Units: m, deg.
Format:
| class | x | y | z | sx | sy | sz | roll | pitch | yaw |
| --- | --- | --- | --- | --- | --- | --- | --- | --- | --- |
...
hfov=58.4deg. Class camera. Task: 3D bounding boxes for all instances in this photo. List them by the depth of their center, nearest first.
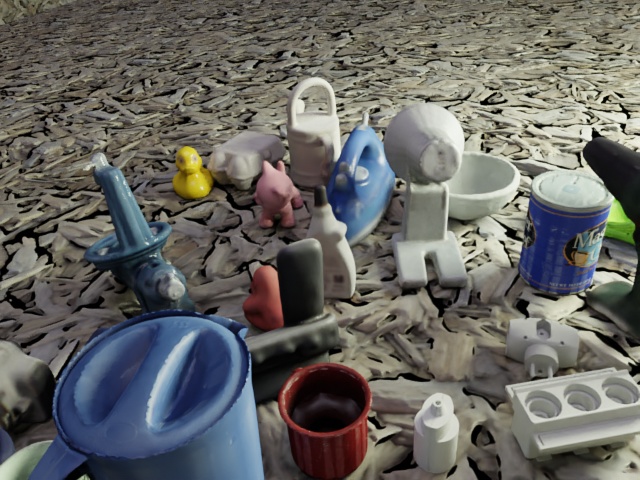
| class | x | y | z | sx | sy | sz | roll | pitch | yaw |
| --- | --- | --- | --- | --- | --- | --- | --- | --- | --- |
| camera | -0.385 | 0.180 | 0.621 | 0.143 | 0.101 | 0.137 | 3 | 35 | 10 |

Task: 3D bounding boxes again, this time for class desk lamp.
| class | x | y | z | sx | sy | sz | roll | pitch | yaw |
| --- | --- | --- | --- | --- | --- | --- | --- | --- | --- |
| desk lamp | 0.159 | -0.073 | 0.830 | 0.118 | 0.214 | 0.203 | -4 | 34 | 2 |

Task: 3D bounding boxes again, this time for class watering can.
| class | x | y | z | sx | sy | sz | roll | pitch | yaw |
| --- | --- | --- | --- | --- | --- | --- | --- | --- | --- |
| watering can | -0.018 | -0.207 | 1.066 | 0.172 | 0.194 | 0.101 | 27 | 45 | 37 |

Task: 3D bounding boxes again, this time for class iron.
| class | x | y | z | sx | sy | sz | roll | pitch | yaw |
| --- | --- | --- | --- | --- | --- | --- | --- | --- | --- |
| iron | 0.055 | -0.103 | 0.951 | 0.118 | 0.142 | 0.258 | 5 | 35 | 14 |

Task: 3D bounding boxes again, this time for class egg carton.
| class | x | y | z | sx | sy | sz | roll | pitch | yaw |
| --- | --- | --- | --- | --- | --- | --- | --- | --- | --- |
| egg carton | -0.140 | -0.158 | 1.119 | 0.107 | 0.069 | 0.150 | 16 | 39 | 27 |

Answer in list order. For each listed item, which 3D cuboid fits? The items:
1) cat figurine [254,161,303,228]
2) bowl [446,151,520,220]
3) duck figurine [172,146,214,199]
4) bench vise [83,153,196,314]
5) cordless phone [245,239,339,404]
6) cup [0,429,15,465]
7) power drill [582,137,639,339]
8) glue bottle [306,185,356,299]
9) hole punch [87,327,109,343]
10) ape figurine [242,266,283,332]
| class | x | y | z | sx | sy | sz | roll | pitch | yaw |
| --- | --- | --- | --- | --- | --- | --- | --- | --- | --- |
| cat figurine | -0.072 | -0.085 | 0.960 | 0.067 | 0.118 | 0.128 | 0 | 35 | 7 |
| bowl | 0.243 | -0.081 | 0.957 | 0.167 | 0.075 | 0.167 | -3 | 34 | 2 |
| duck figurine | -0.246 | -0.137 | 1.084 | 0.077 | 0.086 | 0.104 | -11 | 35 | -9 |
| bench vise | -0.236 | -0.003 | 0.767 | 0.206 | 0.220 | 0.122 | 17 | 40 | 29 |
| cordless phone | -0.054 | 0.084 | 0.650 | 0.148 | 0.185 | 0.094 | -18 | 36 | -19 |
| cup | -0.317 | 0.244 | 0.526 | 0.092 | 0.095 | 0.117 | -15 | 36 | -15 |
| power drill | 0.394 | 0.006 | 0.692 | 0.076 | 0.209 | 0.228 | -19 | 37 | -20 |
| glue bottle | 0.007 | 0.003 | 0.773 | 0.078 | 0.173 | 0.037 | 3 | 35 | 12 |
| hole punch | -0.231 | 0.164 | 0.636 | 0.108 | 0.091 | 0.101 | 15 | 39 | 26 |
| ape figurine | -0.065 | 0.072 | 0.751 | 0.078 | 0.092 | 0.076 | -14 | 35 | -14 |
